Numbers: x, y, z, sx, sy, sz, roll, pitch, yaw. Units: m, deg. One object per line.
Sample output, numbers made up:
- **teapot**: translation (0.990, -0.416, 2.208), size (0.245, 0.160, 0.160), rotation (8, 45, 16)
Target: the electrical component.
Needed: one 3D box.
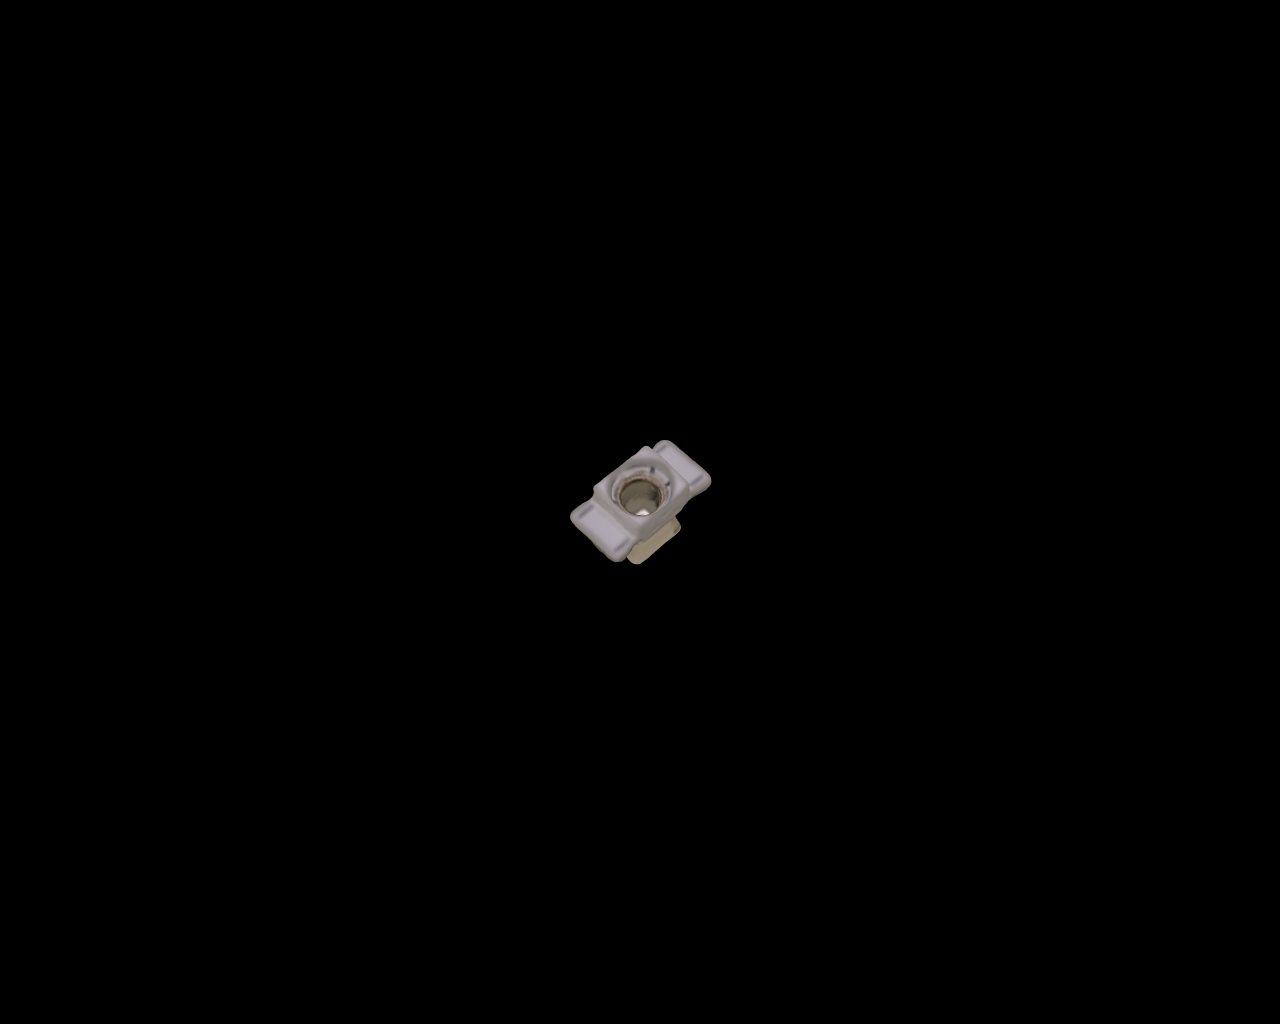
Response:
- **electrical component**: translation (0.001, -0.003, 0.650), size (0.081, 0.042, 0.063), rotation (-38, -21, -18)
